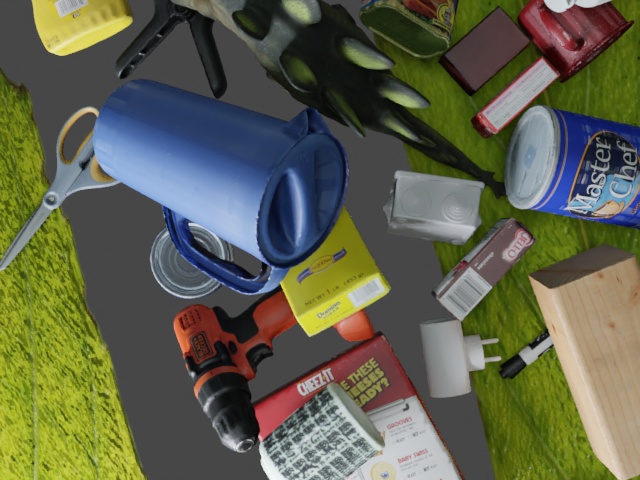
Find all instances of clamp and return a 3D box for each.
[{"bbox_3d":[-0.133,-0.231,1.115,0.120,0.039,0.171,21,92,2],"label":"clamp"}]

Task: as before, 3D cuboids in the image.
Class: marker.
[{"bbox_3d":[0.237,0.105,1.116,0.121,0.020,0.020,-38,89,2],"label":"marker"}]

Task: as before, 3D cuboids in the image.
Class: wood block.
[{"bbox_3d":[0.293,0.120,1.064,0.090,0.091,0.206,-22,98,0],"label":"wood block"}]

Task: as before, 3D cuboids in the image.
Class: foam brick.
[{"bbox_3d":[0.169,-0.194,1.097,0.078,0.053,0.051,-41,89,2],"label":"foam brick"}]

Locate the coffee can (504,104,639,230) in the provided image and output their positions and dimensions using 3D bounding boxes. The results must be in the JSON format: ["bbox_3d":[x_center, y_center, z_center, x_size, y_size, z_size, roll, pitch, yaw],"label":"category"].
[{"bbox_3d":[0.268,-0.070,1.053,0.140,0.103,0.103,9,91,-15],"label":"coffee can"}]

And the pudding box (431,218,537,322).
[{"bbox_3d":[0.165,0.028,1.083,0.039,0.090,0.113,44,93,2],"label":"pudding box"}]

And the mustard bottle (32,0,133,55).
[{"bbox_3d":[-0.274,-0.297,1.109,0.096,0.058,0.191,-24,90,8],"label":"mustard bottle"}]

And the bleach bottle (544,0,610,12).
[{"bbox_3d":[0.294,-0.313,1.039,0.102,0.068,0.250,44,69,1],"label":"bleach bottle"}]

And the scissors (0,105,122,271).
[{"bbox_3d":[-0.263,-0.043,1.134,0.096,0.016,0.202,23,92,2],"label":"scissors"}]

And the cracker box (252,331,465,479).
[{"bbox_3d":[0.046,0.226,1.100,0.164,0.072,0.214,-29,89,1],"label":"cracker box"}]

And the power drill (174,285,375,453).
[{"bbox_3d":[-0.044,0.105,1.067,0.187,0.057,0.184,-27,48,-3],"label":"power drill"}]

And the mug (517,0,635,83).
[{"bbox_3d":[0.249,-0.216,1.067,0.081,0.117,0.093,51,123,6],"label":"mug"}]

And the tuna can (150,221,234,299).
[{"bbox_3d":[-0.135,0.019,1.122,0.086,0.034,0.086,0,91,2],"label":"tuna can"}]

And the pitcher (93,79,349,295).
[{"bbox_3d":[-0.106,-0.064,1.035,0.243,0.145,0.149,24,64,32],"label":"pitcher"}]

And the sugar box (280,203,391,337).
[{"bbox_3d":[-0.007,0.001,1.063,0.093,0.048,0.176,-29,53,2],"label":"sugar box"}]

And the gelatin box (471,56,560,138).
[{"bbox_3d":[0.197,-0.143,1.087,0.089,0.073,0.030,-43,90,2],"label":"gelatin box"}]

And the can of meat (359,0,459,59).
[{"bbox_3d":[0.091,-0.242,1.069,0.102,0.058,0.084,25,66,-29],"label":"can of meat"}]
